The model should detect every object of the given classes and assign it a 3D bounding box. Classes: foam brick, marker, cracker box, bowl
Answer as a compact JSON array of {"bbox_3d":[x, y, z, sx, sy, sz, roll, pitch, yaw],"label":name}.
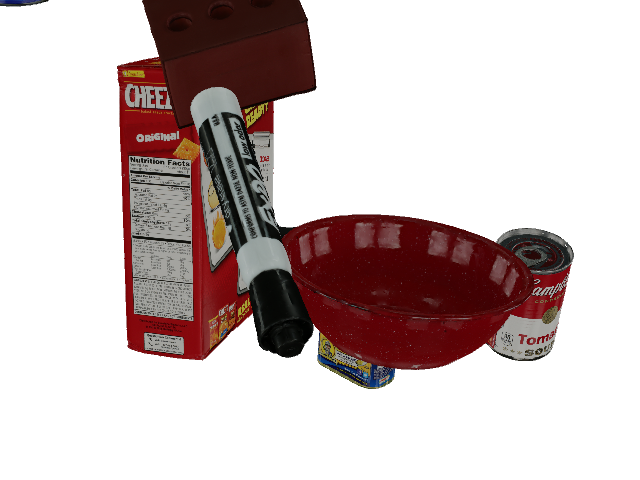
[{"bbox_3d":[-0.047,-0.103,0.558,0.078,0.053,0.051,-17,-34,-4],"label":"foam brick"},{"bbox_3d":[-0.025,-0.009,0.379,0.020,0.121,0.020,-12,-40,-10],"label":"marker"},{"bbox_3d":[-0.092,-0.036,0.825,0.072,0.214,0.164,5,15,15],"label":"cracker box"},{"bbox_3d":[0.050,0.037,0.677,0.162,0.055,0.162,6,21,-2],"label":"bowl"}]

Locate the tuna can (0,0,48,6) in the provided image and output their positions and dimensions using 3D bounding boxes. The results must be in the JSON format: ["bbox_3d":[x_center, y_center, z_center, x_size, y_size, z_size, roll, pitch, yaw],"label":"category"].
[{"bbox_3d":[-0.248,-0.219,0.852,0.086,0.034,0.086,6,36,-4],"label":"tuna can"}]

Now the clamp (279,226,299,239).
[{"bbox_3d":[-0.029,0.017,1.070,0.210,0.036,0.164,10,29,-10],"label":"clamp"}]

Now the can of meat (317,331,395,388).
[{"bbox_3d":[0.044,0.116,1.248,0.102,0.084,0.057,25,34,36],"label":"can of meat"}]

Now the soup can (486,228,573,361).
[{"bbox_3d":[0.185,0.049,0.962,0.068,0.102,0.068,2,34,-2],"label":"soup can"}]
